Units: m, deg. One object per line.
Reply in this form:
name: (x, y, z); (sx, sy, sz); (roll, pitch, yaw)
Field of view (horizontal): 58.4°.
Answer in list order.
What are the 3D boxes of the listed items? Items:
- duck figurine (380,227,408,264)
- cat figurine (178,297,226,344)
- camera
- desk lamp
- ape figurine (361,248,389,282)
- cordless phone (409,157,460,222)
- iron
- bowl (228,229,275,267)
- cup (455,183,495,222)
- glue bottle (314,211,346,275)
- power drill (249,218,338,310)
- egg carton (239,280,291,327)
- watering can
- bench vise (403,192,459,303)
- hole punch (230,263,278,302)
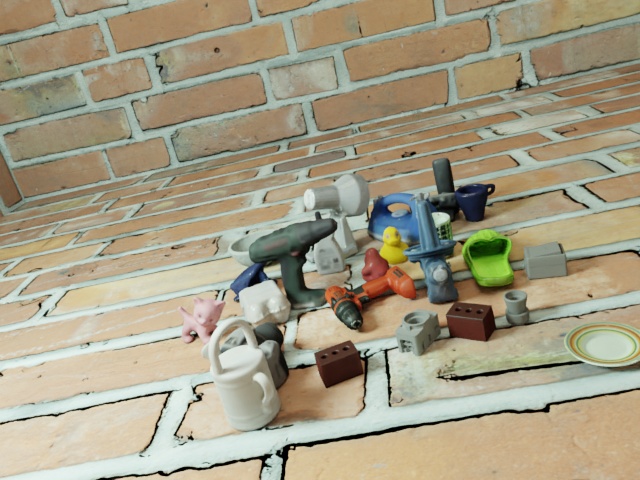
duck figurine: (0.191, 0.005, 1.500); (0.077, 0.086, 0.104); (-13, 21, 2)
cat figurine: (-0.273, 0.176, 1.322); (0.127, 0.118, 0.067); (-2, 24, 28)
camera: (-0.123, 0.218, 1.146); (0.142, 0.101, 0.137); (1, 26, 34)
desk lamp: (0.045, -0.062, 1.583); (0.204, 0.214, 0.117); (-26, 24, -27)
ape figurine: (0.134, 0.060, 1.391); (0.078, 0.092, 0.076); (-19, 22, -13)
cordless phone: (0.324, -0.146, 1.656); (0.147, 0.185, 0.094); (-9, 22, 13)
iron: (0.218, -0.071, 1.597); (0.257, 0.142, 0.119); (7, 30, 43)
bowl: (-0.179, 0.034, 1.675); (0.167, 0.075, 0.167); (-12, 21, 5)
cup: (0.441, -0.105, 1.606); (0.118, 0.095, 0.091); (-18, 22, -10)
glue bottle: (0.014, 0.005, 1.491); (0.078, 0.173, 0.037); (-9, 22, 12)
power drill: (-0.047, 0.055, 1.356); (0.229, 0.209, 0.076); (-7, 22, 17)
egg carton: (-0.133, 0.153, 1.360); (0.107, 0.069, 0.150); (-20, 22, -14)
watering can: (-0.147, 0.227, 1.009); (0.172, 0.194, 0.101); (-3, 24, 27)
bench vise: (0.255, 0.013, 1.257); (0.121, 0.220, 0.207); (-19, 22, -11)
hole punch: (-0.180, 0.099, 1.491); (0.100, 0.091, 0.109); (-4, 24, 25)
